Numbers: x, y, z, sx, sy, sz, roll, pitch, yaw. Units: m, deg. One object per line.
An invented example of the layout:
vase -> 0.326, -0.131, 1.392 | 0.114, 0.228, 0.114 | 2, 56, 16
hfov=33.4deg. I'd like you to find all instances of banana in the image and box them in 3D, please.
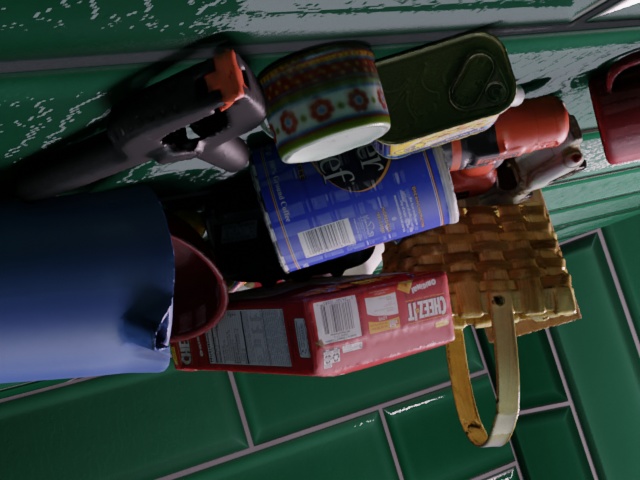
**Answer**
banana -> -0.144, 0.007, 1.009 | 0.198, 0.037, 0.069 | -35, -162, 54

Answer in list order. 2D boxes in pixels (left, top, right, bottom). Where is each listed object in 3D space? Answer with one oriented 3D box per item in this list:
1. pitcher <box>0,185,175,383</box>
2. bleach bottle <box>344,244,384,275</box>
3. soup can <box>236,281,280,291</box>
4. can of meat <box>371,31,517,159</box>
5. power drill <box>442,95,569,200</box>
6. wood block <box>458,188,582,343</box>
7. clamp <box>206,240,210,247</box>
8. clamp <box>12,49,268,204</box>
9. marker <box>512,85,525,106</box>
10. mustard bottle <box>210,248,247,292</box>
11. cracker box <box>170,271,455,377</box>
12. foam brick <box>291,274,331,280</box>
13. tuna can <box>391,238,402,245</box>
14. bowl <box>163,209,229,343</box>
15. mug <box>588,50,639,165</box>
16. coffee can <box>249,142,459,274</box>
pitcher -> -0.228, 0.032, 0.718 | 0.242, 0.145, 0.149 | -4, 164, -24
bleach bottle -> 0.052, 0.013, 1.348 | 0.103, 0.068, 0.250 | -44, 178, 26
soup can -> -0.073, 0.033, 1.328 | 0.068, 0.068, 0.102 | -10, 170, -46
can of meat -> 0.078, -0.095, 0.732 | 0.102, 0.057, 0.084 | -17, 175, 2
power drill -> 0.114, -0.075, 0.971 | 0.184, 0.057, 0.188 | -10, 173, -7
wood block -> 0.210, 0.004, 1.204 | 0.090, 0.206, 0.091 | -15, 173, -6
clamp -> -0.139, 0.030, 1.268 | 0.172, 0.039, 0.120 | -23, 172, 40
clamp -> -0.082, -0.067, 0.652 | 0.164, 0.036, 0.210 | -11, 173, -33
marker -> 0.124, -0.115, 0.840 | 0.020, 0.020, 0.120 | -23, 171, 39
mustard bottle -> -0.104, 0.033, 1.089 | 0.096, 0.058, 0.191 | -34, 180, 33
cracker box -> -0.013, 0.075, 0.960 | 0.163, 0.072, 0.214 | -9, -178, -40
foam brick -> -0.007, 0.001, 1.107 | 0.051, 0.078, 0.052 | 11, -161, 20
tuna can -> 0.045, -0.030, 1.003 | 0.034, 0.086, 0.086 | -60, 172, -2
bowl -> -0.153, 0.019, 0.900 | 0.162, 0.055, 0.162 | 5, 139, 4
mug -> 0.284, -0.121, 0.942 | 0.081, 0.093, 0.117 | -14, 143, 14
coffee can -> 0.025, -0.042, 0.827 | 0.140, 0.103, 0.103 | -17, 173, 2
